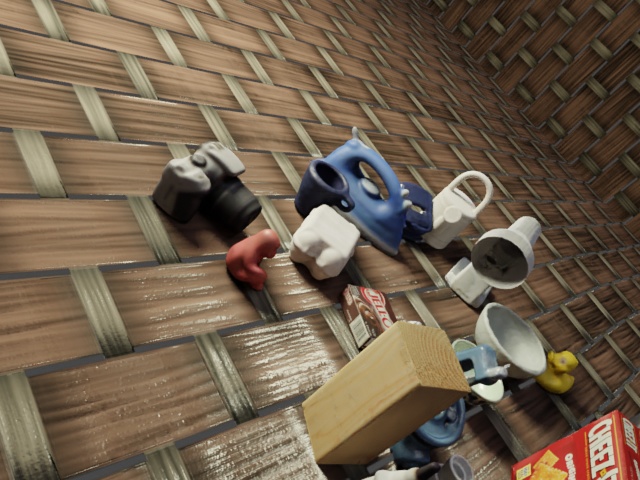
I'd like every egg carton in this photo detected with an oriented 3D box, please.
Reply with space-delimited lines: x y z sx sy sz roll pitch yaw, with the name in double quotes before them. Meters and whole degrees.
"egg carton" 0.009 0.004 1.018 0.107 0.069 0.150 39 33 -5

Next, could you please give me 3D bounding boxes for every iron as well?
"iron" 0.108 -0.102 1.177 0.258 0.141 0.119 47 33 7

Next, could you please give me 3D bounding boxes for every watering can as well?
"watering can" 0.311 -0.071 1.306 0.101 0.193 0.173 32 34 -15

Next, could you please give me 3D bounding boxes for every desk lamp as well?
"desk lamp" 0.371 0.043 1.219 0.118 0.213 0.204 46 33 7

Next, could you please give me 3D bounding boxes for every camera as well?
"camera" -0.162 -0.079 0.905 0.137 0.100 0.143 44 33 4

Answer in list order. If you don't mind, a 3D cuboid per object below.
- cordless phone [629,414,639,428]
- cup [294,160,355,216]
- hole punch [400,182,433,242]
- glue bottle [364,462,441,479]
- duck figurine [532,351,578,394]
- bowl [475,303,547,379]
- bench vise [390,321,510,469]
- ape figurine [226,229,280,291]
"cordless phone" 0.562 0.377 1.060 0.148 0.184 0.094 11 43 -39
"cup" 0.005 -0.080 1.086 0.117 0.094 0.092 46 33 6
"hole punch" 0.206 -0.063 1.280 0.109 0.091 0.101 18 40 -32
"glue bottle" 0.076 0.294 0.656 0.078 0.173 0.037 28 35 -20
"duck figurine" 0.506 0.272 1.213 0.105 0.086 0.077 34 34 -13
"bowl" 0.367 0.213 1.146 0.168 0.074 0.167 28 35 -21
"bench vise" 0.158 0.190 0.820 0.122 0.219 0.207 10 45 -40
"ape figurine" -0.094 0.021 0.869 0.076 0.092 0.078 36 33 -9
